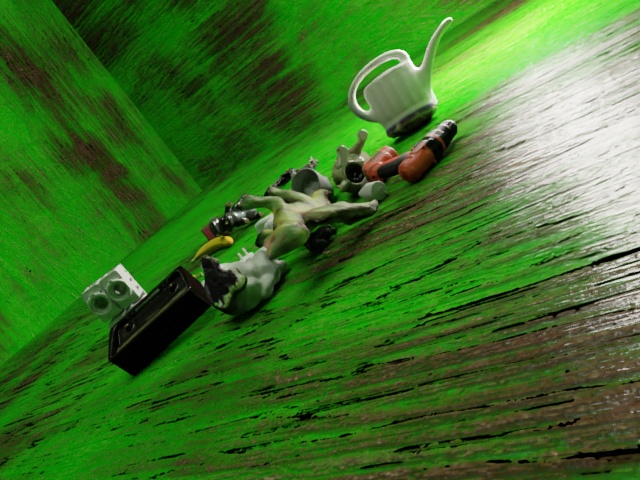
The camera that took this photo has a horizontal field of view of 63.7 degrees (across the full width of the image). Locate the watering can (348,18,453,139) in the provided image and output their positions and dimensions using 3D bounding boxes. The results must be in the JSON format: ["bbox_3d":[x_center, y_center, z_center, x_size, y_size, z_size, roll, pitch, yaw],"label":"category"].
[{"bbox_3d":[0.241,-0.418,1.384,0.344,0.225,0.105,-30,-2,22],"label":"watering can"}]

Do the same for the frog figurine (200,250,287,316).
[{"bbox_3d":[-0.143,0.081,1.012,0.137,0.123,0.159,0,0,34],"label":"frog figurine"}]

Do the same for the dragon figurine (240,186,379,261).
[{"bbox_3d":[0.003,-0.052,1.025,0.243,0.120,0.416,5,21,33],"label":"dragon figurine"}]
